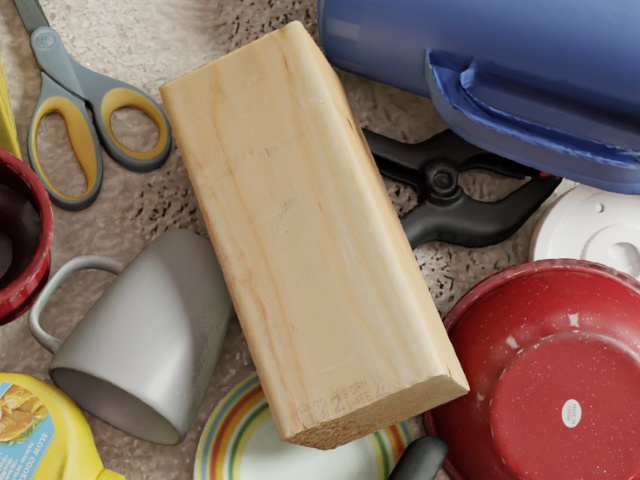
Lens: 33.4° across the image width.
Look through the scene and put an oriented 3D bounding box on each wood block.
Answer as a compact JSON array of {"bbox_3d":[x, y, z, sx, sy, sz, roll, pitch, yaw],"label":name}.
[{"bbox_3d":[-0.003,0.001,0.583,0.090,0.090,0.206,-24,70,10],"label":"wood block"}]

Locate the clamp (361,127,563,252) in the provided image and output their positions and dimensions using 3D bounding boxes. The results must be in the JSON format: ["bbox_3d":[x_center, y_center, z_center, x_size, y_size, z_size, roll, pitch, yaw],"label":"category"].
[{"bbox_3d":[0.068,-0.021,0.657,0.171,0.039,0.120,0,78,-3],"label":"clamp"}]

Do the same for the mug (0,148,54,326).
[{"bbox_3d":[-0.202,-0.001,0.584,0.117,0.081,0.093,20,72,-4],"label":"mug"}]

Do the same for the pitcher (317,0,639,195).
[{"bbox_3d":[0.121,-0.118,0.614,0.243,0.149,0.145,18,99,19],"label":"pitcher"}]

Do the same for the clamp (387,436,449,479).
[{"bbox_3d":[0.018,0.177,0.522,0.209,0.036,0.164,4,54,-35],"label":"clamp"}]

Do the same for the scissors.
[{"bbox_3d":[-0.149,-0.116,0.661,0.096,0.016,0.202,-7,76,-13],"label":"scissors"}]

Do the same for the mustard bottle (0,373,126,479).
[{"bbox_3d":[-0.179,0.112,0.561,0.191,0.058,0.096,24,77,2],"label":"mustard bottle"}]

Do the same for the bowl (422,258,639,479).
[{"bbox_3d":[0.138,0.092,0.596,0.162,0.055,0.162,0,94,3],"label":"bowl"}]
